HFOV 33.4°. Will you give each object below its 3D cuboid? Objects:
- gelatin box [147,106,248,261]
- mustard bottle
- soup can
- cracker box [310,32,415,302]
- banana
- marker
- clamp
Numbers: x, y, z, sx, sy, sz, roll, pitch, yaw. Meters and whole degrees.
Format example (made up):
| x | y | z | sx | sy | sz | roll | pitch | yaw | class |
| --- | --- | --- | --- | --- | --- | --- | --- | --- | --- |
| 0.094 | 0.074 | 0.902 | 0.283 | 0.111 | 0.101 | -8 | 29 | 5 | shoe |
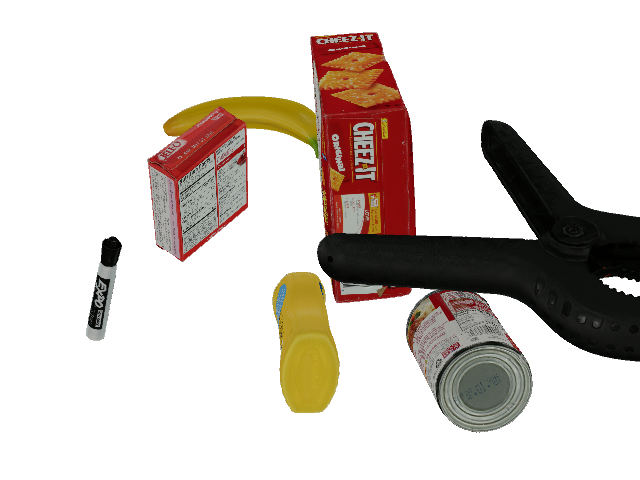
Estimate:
| x | y | z | sx | sy | sz | roll | pitch | yaw | class |
| --- | --- | --- | --- | --- | --- | --- | --- | --- | --- |
| -0.085 | -0.040 | 0.754 | 0.030 | 0.089 | 0.073 | 31 | 54 | 23 | gelatin box |
| -0.019 | 0.088 | 1.109 | 0.058 | 0.096 | 0.191 | -2 | 27 | -5 | mustard bottle |
| 0.104 | 0.082 | 0.755 | 0.068 | 0.068 | 0.102 | 0 | 19 | -7 | soup can |
| 0.034 | -0.070 | 0.912 | 0.072 | 0.164 | 0.213 | -5 | 26 | 0 | cracker box |
| -0.079 | -0.136 | 1.207 | 0.198 | 0.037 | 0.069 | 8 | 43 | 18 | banana |
| -0.212 | 0.047 | 1.046 | 0.020 | 0.121 | 0.020 | 12 | 33 | -8 | marker |
| 0.114 | 0.012 | 0.535 | 0.164 | 0.036 | 0.210 | -31 | 46 | -32 | clamp |
